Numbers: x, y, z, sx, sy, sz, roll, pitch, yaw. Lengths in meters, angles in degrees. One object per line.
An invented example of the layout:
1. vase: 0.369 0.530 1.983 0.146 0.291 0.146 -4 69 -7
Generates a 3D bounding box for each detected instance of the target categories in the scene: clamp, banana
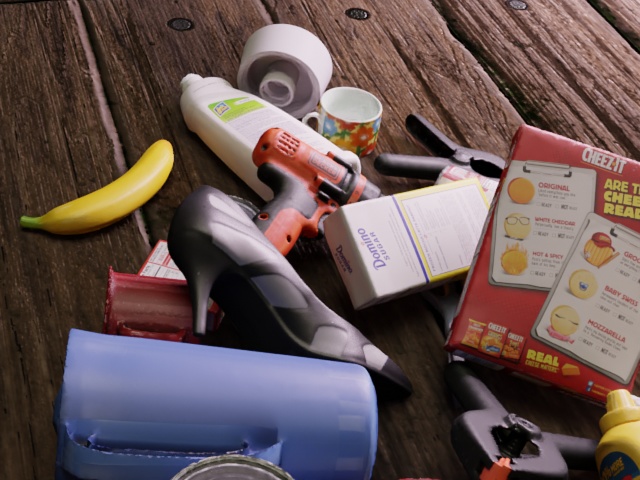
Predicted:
1. clamp: 0.153 -0.089 1.206 0.171 0.039 0.120 20 45 3
2. banana: -0.210 -0.052 1.099 0.070 0.037 0.197 35 47 25
3. clamp: 0.164 0.163 0.846 0.164 0.036 0.209 26 13 8

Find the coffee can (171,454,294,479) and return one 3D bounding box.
1. coffee can: -0.062 0.228 0.716 0.102 0.140 0.103 5 40 -4

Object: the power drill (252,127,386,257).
1. power drill: -0.007 0.001 1.017 0.184 0.057 0.187 31 53 -9

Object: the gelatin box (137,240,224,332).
1. gelatin box: -0.127 0.043 1.009 0.089 0.030 0.073 15 42 8

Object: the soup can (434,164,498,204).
1. soup can: 0.169 -0.030 1.116 0.102 0.068 0.068 24 42 17

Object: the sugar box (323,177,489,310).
1. sugar box: 0.093 0.001 1.015 0.175 0.048 0.093 -13 76 -33

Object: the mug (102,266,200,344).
1. mug: -0.144 0.074 0.914 0.081 0.093 0.117 6 3 -11

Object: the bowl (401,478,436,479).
1. bowl: 0.071 0.254 0.751 0.162 0.055 0.162 -5 59 8

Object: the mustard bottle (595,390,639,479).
1. mustard bottle: 0.250 0.202 0.805 0.058 0.096 0.191 -4 56 -5

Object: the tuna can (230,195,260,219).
1. tuna can: -0.098 -0.006 1.067 0.086 0.034 0.086 5 40 -4

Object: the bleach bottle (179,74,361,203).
1. bleach bottle: -0.071 -0.118 1.182 0.102 0.068 0.251 -22 47 -31

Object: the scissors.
1. scissors: 0.146 0.081 1.022 0.096 0.016 0.202 -3 42 -13

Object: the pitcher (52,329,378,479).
1. pitcher: -0.081 0.145 0.817 0.242 0.145 0.149 5 51 -9

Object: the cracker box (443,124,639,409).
1. cracker box: 0.221 0.026 0.961 0.164 0.072 0.213 19 80 3
